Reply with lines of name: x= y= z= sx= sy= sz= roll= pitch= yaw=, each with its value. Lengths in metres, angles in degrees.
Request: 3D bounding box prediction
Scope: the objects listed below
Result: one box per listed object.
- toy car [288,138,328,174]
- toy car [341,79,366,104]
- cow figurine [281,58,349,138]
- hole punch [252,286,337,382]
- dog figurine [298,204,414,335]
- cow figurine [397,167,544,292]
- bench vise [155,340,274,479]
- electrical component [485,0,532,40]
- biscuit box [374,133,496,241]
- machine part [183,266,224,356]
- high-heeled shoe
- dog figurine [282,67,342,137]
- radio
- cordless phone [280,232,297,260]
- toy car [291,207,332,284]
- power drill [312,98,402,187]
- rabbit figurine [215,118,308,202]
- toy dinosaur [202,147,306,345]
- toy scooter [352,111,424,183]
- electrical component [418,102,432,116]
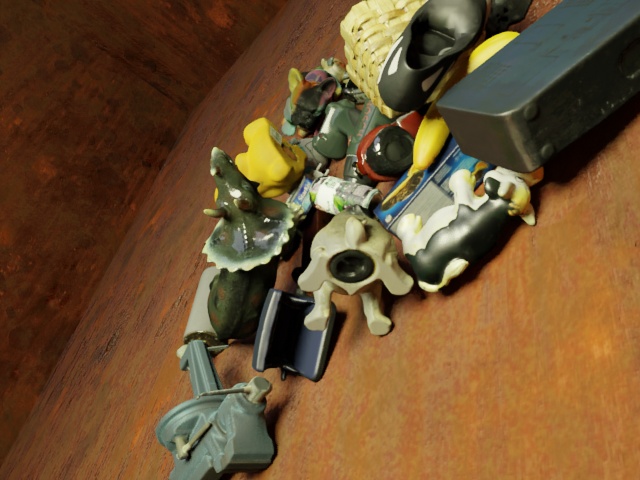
toy car: x=-0.035 y=-0.153 z=1.064 sx=0.103 sy=0.109 sz=0.162 roll=-30 pitch=15 yaw=2
toy car: x=0.102 y=-0.307 z=1.043 sx=0.073 sy=0.056 sz=0.202 roll=-63 pitch=23 yaw=1
cow figurine: x=-0.001 y=-0.338 z=1.237 sx=0.195 sy=0.085 sz=0.127 roll=-59 pitch=18 yaw=-14
hole punch: x=-0.050 y=0.122 z=0.717 sx=0.116 sy=0.092 sz=0.142 roll=-4 pitch=75 yaw=63
dog figurine: x=0.039 y=-0.004 z=0.650 sx=0.191 sy=0.121 sz=0.172 roll=-86 pitch=11 yaw=-47
cow figurine: x=0.160 y=-0.020 z=0.554 sx=0.167 sy=0.068 sz=0.098 roll=-42 pitch=27 yaw=28
bench vise: x=-0.154 y=0.224 z=0.742 sx=0.223 sy=0.129 sz=0.241 roll=-64 pitch=37 yaw=29
electrical component: x=0.262 y=-0.361 z=0.813 sx=0.115 sy=0.058 sz=0.134 roll=-6 pitch=54 yaw=62
biscuit box: x=0.156 y=-0.085 z=0.655 sx=0.202 sy=0.059 sz=0.063 roll=-50 pitch=24 yaw=11
machine part: x=-0.207 y=0.133 z=1.030 sx=0.079 sy=0.079 sz=0.243 roll=-40 pitch=27 yaw=31
high-heeled shoe: x=0.140 y=-0.246 z=0.605 sx=0.248 sy=0.086 sz=0.145 roll=-60 pitch=-5 yaw=-5
dog figurine: x=-0.012 y=-0.290 z=1.062 sx=0.219 sy=0.108 sz=0.191 roll=109 pitch=178 yaw=-77
radio: x=0.241 y=-0.168 z=0.523 sx=0.229 sy=0.073 sz=0.131 roll=-39 pitch=27 yaw=1
cordless phone: x=-0.112 y=0.018 z=0.999 sx=0.184 sy=0.088 sz=0.147 roll=-59 pitch=24 yaw=3
toy car: x=-0.002 y=-0.003 z=0.851 sx=0.089 sy=0.053 sz=0.202 roll=-51 pitch=20 yaw=25
power drill: x=0.054 y=-0.165 z=0.914 sx=0.232 sy=0.086 sz=0.207 roll=-67 pitch=18 yaw=6
rabbit figurine: x=-0.110 y=-0.093 z=0.921 sx=0.173 sy=0.121 sz=0.162 roll=-33 pitch=42 yaw=22
toy dinosaur: x=-0.117 y=0.066 z=0.800 sx=0.192 sy=0.131 sz=0.404 roll=-65 pitch=-11 yaw=-61
toy scooter: x=0.108 y=-0.132 z=0.752 sx=0.184 sy=0.075 sz=0.135 roll=-34 pitch=10 yaw=-26
electrical component: x=0.154 y=-0.187 z=0.834 sx=0.094 sy=0.021 sz=0.063 roll=-27 pitch=38 yaw=48
